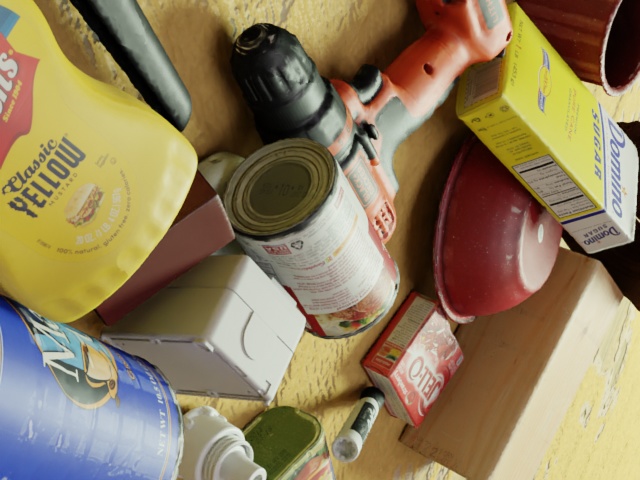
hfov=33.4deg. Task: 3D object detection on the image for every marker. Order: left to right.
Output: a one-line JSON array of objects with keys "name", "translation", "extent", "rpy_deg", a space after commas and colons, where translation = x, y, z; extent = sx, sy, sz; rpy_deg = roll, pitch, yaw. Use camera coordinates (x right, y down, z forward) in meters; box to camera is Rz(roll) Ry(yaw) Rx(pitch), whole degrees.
[{"name": "marker", "translation": [0.029, 0.129, 0.761], "extent": [0.121, 0.020, 0.020], "rpy_deg": [-36, 142, -75]}]

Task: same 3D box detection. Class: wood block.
[{"name": "wood block", "translation": [0.166, 0.109, 0.911], "extent": [0.206, 0.090, 0.090], "rpy_deg": [-61, 144, -7]}]

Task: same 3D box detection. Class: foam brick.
[{"name": "foam brick", "translation": [-0.089, -0.007, 0.507], "extent": [0.078, 0.051, 0.053], "rpy_deg": [-35, 159, -11]}]

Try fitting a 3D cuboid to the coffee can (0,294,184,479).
[{"name": "coffee can", "translation": [-0.141, 0.080, 0.472], "extent": [0.103, 0.103, 0.140], "rpy_deg": [-61, 145, -7]}]

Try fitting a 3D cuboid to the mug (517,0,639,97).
[{"name": "mug", "translation": [0.197, -0.172, 0.795], "extent": [0.093, 0.082, 0.117], "rpy_deg": [-39, 137, -33]}]

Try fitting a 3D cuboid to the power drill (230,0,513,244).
[{"name": "power drill", "translation": [0.035, -0.107, 0.643], "extent": [0.187, 0.057, 0.184], "rpy_deg": [-52, 142, -17]}]

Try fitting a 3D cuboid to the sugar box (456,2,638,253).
[{"name": "sugar box", "translation": [0.168, -0.077, 0.767], "extent": [0.176, 0.048, 0.093], "rpy_deg": [37, 50, -31]}]

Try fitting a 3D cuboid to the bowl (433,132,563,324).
[{"name": "bowl", "translation": [0.146, -0.009, 0.820], "extent": [0.161, 0.055, 0.162], "rpy_deg": [-25, 120, -53]}]

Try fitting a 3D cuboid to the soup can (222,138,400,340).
[{"name": "soup can", "translation": [-0.004, 0.001, 0.590], "extent": [0.068, 0.069, 0.102], "rpy_deg": [-53, 140, -18]}]

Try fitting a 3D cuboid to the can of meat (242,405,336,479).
[{"name": "can of meat", "translation": [-0.034, 0.172, 0.711], "extent": [0.102, 0.058, 0.084], "rpy_deg": [-41, 135, -33]}]

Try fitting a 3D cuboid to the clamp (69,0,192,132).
[{"name": "clamp", "translation": [-0.109, -0.120, 0.445], "extent": [0.164, 0.036, 0.210], "rpy_deg": [-14, 126, -46]}]

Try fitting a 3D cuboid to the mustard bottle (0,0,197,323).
[{"name": "mustard bottle", "translation": [-0.133, -0.049, 0.392], "extent": [0.096, 0.058, 0.191], "rpy_deg": [-50, 136, -4]}]

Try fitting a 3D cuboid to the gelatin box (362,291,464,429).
[{"name": "gelatin box", "translation": [0.075, 0.095, 0.833], "extent": [0.073, 0.030, 0.089], "rpy_deg": [-52, 143, -20]}]
